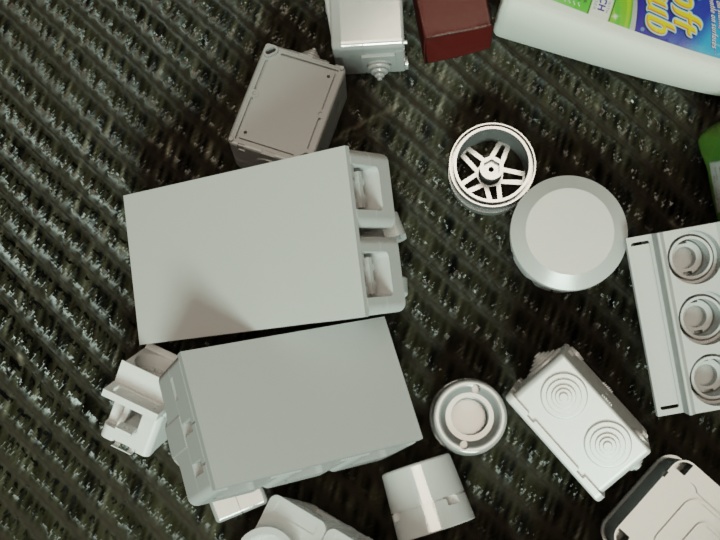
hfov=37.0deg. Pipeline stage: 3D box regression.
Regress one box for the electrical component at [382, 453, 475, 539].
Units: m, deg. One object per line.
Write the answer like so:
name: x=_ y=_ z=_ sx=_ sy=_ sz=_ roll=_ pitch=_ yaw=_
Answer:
electrical component: x=0.046 y=0.156 z=0.740 sx=0.055 sy=0.055 sz=0.047 roll=-18 pitch=78 yaw=1

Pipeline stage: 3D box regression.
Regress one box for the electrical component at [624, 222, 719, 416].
electrical component: x=0.228 y=0.031 z=0.734 sx=0.079 sy=0.063 sz=0.121 roll=-10 pitch=90 yaw=2

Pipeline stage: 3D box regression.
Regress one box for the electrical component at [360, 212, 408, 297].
electrical component: x=0.000 y=0.000 z=0.762 sx=0.078 sy=0.058 sz=0.057 roll=-21 pitch=79 yaw=0

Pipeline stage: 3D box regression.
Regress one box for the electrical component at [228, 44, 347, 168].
electrical component: x=-0.049 y=-0.115 z=0.782 sx=0.062 sy=0.061 sz=0.096 roll=18 pitch=76 yaw=6

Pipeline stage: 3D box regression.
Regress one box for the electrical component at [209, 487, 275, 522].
electrical component: x=-0.077 y=0.123 z=0.755 sx=0.076 sy=0.047 sz=0.083 roll=-22 pitch=82 yaw=-1

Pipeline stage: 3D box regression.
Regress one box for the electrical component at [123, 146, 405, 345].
electrical component: x=-0.066 y=-0.013 z=0.728 sx=0.186 sy=0.060 sz=0.105 roll=-9 pitch=87 yaw=31

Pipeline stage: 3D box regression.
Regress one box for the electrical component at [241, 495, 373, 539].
electrical component: x=-0.011 y=0.221 z=0.700 sx=0.150 sy=0.062 sz=0.089 roll=23 pitch=84 yaw=33

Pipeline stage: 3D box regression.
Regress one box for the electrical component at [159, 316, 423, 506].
electrical component: x=-0.048 y=0.092 z=0.714 sx=0.150 sy=0.062 sz=0.089 roll=-8 pitch=72 yaw=-30

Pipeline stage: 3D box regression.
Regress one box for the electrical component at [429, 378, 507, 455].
electrical component: x=0.076 y=0.102 z=0.748 sx=0.055 sy=0.047 sz=0.055 roll=0 pitch=82 yaw=3

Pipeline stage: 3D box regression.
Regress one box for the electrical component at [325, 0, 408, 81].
electrical component: x=0.003 y=-0.184 z=0.784 sx=0.061 sy=0.061 sz=0.096 roll=-3 pitch=82 yaw=3

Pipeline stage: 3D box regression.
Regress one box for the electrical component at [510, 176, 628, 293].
electrical component: x=0.145 y=-0.023 z=0.759 sx=0.080 sy=0.051 sz=0.080 roll=0 pitch=82 yaw=3

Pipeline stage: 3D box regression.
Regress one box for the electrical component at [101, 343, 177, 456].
electrical component: x=-0.149 y=0.092 z=0.754 sx=0.042 sy=0.081 sz=0.063 roll=25 pitch=107 yaw=7

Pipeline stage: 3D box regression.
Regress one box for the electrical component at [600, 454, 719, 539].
electrical component: x=0.228 y=0.187 z=0.723 sx=0.113 sy=0.057 sz=0.078 roll=42 pitch=87 yaw=8

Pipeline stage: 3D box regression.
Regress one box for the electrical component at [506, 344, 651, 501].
electrical component: x=0.148 y=0.097 z=0.720 sx=0.048 sy=0.100 sz=0.099 roll=-43 pitch=82 yaw=10
